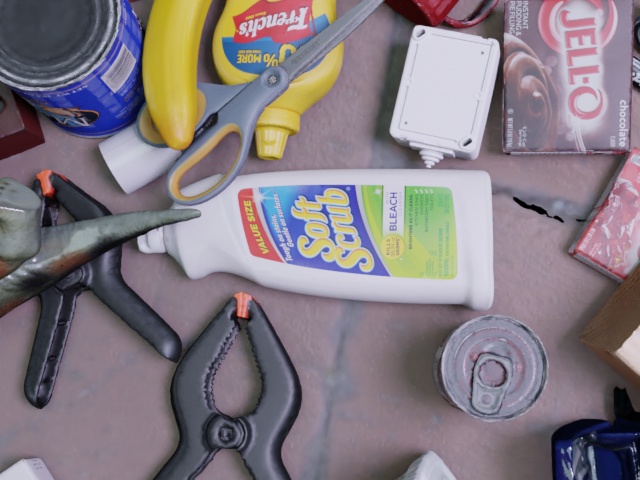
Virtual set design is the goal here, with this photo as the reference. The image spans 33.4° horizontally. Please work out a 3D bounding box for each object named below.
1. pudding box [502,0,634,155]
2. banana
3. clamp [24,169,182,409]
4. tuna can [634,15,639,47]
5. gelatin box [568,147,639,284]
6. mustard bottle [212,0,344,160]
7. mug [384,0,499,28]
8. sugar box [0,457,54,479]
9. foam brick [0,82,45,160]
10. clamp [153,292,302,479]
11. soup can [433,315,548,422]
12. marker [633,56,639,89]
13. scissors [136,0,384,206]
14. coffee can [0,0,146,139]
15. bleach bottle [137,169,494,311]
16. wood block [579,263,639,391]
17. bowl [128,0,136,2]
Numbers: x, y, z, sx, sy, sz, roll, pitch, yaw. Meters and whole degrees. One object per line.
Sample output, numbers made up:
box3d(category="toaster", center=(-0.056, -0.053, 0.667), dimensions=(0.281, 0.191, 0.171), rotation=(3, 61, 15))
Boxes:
box3d(category="pudding box", center=(0.177, -0.117, 0.766), dimensions=(0.090, 0.039, 0.113), rotation=(1, 94, 11))
box3d(category="banana", center=(-0.086, -0.157, 0.736), dimensions=(0.070, 0.037, 0.197), rotation=(14, 76, 32))
box3d(category="clamp", center=(-0.184, 0.036, 0.778), dimensions=(0.120, 0.039, 0.171), rotation=(-26, 75, 0))
box3d(category="tuna can", center=(0.265, -0.141, 0.754), dimensions=(0.086, 0.086, 0.034), rotation=(38, 88, 6))
box3d(category="gelatin box", center=(0.234, -0.010, 0.767), dimensions=(0.073, 0.030, 0.089), rotation=(31, 86, 5))
box3d(category="mustard bottle", center=(-0.030, -0.154, 0.784), dimensions=(0.096, 0.058, 0.191), rotation=(4, 84, 5))
box3d(category="mug", center=(0.085, -0.202, 0.776), dimensions=(0.117, 0.093, 0.081), rotation=(38, 91, -30))
box3d(category="sugar box", center=(-0.194, 0.251, 0.749), dimensions=(0.093, 0.048, 0.176), rotation=(-34, 79, -2))
box3d(category="foam brick", center=(-0.253, -0.087, 0.790), dimensions=(0.078, 0.051, 0.053), rotation=(-22, 83, 0))
box3d(category="clamp", center=(-0.073, 0.143, 0.760), dimensions=(0.164, 0.036, 0.210), rotation=(-2, 81, 4))
box3d(category="soup can", center=(0.113, 0.087, 0.724), dimensions=(0.068, 0.102, 0.068), rotation=(0, 83, 3))
box3d(category="marker", center=(0.231, -0.125, 0.787), dimensions=(0.121, 0.020, 0.020), rotation=(35, 86, 6))
box3d(category="scissors", center=(-0.051, -0.115, 0.743), dimensions=(0.096, 0.016, 0.202), rotation=(38, 92, 15))
box3d(category="coffee can", center=(-0.173, -0.136, 0.747), dimensions=(0.103, 0.140, 0.103), rotation=(0, 83, 3))
box3d(category="bleach bottle", center=(-0.005, 0.001, 0.763), dimensions=(0.251, 0.068, 0.102), rotation=(-1, 82, 5))
box3d(category="wood block", center=(0.286, 0.102, 0.704), dimensions=(0.206, 0.091, 0.090), rotation=(40, 90, -3))
box3d(category="bowl", center=(-0.165, -0.263, 0.806), dimensions=(0.162, 0.055, 0.162), rotation=(0, 83, 3))
